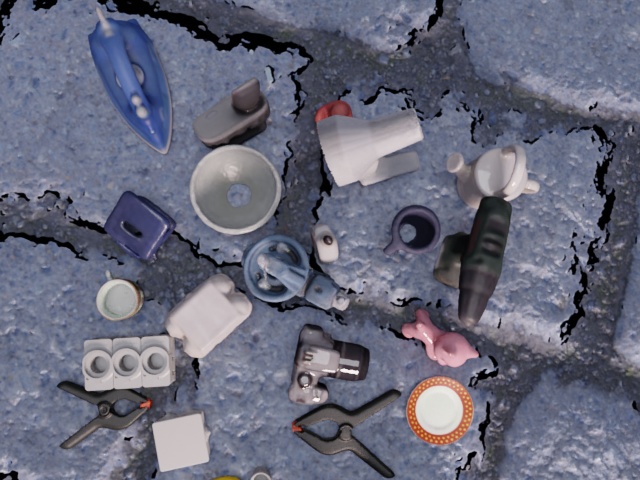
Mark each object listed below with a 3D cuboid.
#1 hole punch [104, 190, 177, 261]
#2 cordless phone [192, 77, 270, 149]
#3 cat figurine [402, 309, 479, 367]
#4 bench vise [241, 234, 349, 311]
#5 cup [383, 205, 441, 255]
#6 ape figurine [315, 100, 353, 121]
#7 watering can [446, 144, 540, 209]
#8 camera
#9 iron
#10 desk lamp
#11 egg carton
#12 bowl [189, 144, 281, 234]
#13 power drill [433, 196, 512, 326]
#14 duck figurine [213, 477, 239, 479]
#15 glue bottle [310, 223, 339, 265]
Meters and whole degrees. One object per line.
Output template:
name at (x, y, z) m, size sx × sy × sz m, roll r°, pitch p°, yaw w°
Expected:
hole punch at (-0.332, -0.023, 1.052) m, size 0.108 × 0.091 × 0.101 m, roll 37°, pitch 84°, yaw 0°
cordless phone at (-0.163, -0.235, 1.032) m, size 0.147 × 0.185 × 0.094 m, roll -36°, pitch 89°, yaw -5°
cat figurine at (0.223, 0.188, 1.061) m, size 0.128 × 0.117 × 0.067 m, roll 39°, pitch 84°, yaw 0°
bench vise at (-0.041, 0.054, 1.002) m, size 0.207 × 0.219 × 0.121 m, roll 9°, pitch 85°, yaw -3°
cup at (0.163, -0.007, 1.083) m, size 0.118 × 0.095 × 0.092 m, roll -38°, pitch 89°, yaw -6°
ape figurine at (0.033, -0.236, 1.092) m, size 0.078 × 0.092 × 0.076 m, roll 41°, pitch 84°, yaw 0°
watering can at (0.319, -0.117, 1.052) m, size 0.173 × 0.194 × 0.101 m, roll -8°, pitch 86°, yaw -4°
camera at (0.018, 0.235, 1.052) m, size 0.137 × 0.100 × 0.143 m, roll 11°, pitch 85°, yaw -3°
iron at (-0.342, -0.290, 1.045) m, size 0.118 × 0.141 × 0.258 m, roll -23°, pitch 88°, yaw -5°
desk lamp at (0.094, -0.170, 1.030) m, size 0.203 × 0.213 × 0.118 m, roll -17°, pitch 87°, yaw -5°
egg carton at (-0.207, 0.138, 1.060) m, size 0.150 × 0.069 × 0.107 m, roll -43°, pitch 90°, yaw -6°
bowl at (-0.157, -0.090, 1.077) m, size 0.167 × 0.074 × 0.167 m, roll 0°, pitch 86°, yaw -4°
power drill at (0.272, 0.039, 1.030) m, size 0.075 × 0.208 × 0.230 m, roll 18°, pitch 85°, yaw -2°
duck figurine at (-0.166, 0.477, 1.030) m, size 0.104 × 0.086 × 0.077 m, roll 16°, pitch 85°, yaw -2°
glue bottle at (0.009, 0.004, 1.032) m, size 0.037 × 0.173 × 0.078 m, roll -21°, pitch 87°, yaw -5°
